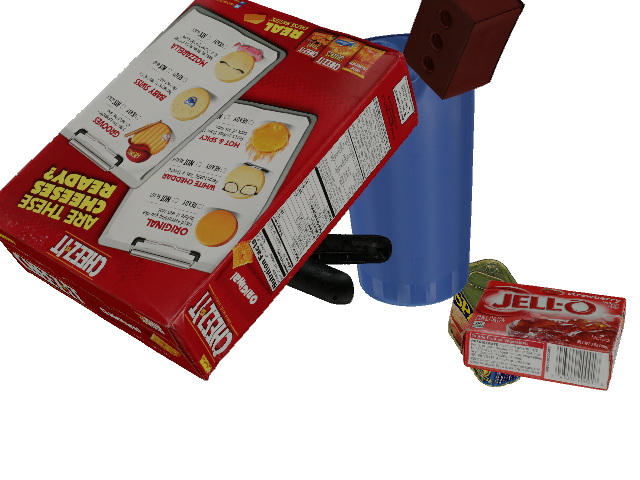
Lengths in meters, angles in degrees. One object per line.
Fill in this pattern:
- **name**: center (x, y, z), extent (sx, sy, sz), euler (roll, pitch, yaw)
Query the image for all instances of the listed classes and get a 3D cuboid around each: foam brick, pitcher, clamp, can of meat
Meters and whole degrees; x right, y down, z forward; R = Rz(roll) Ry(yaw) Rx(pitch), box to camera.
- **foam brick**: center (0.102, -0.151, 0.777), extent (0.051, 0.053, 0.078), euler (-25, -28, -30)
- **pitcher**: center (0.085, -0.070, 1.009), extent (0.149, 0.243, 0.145), euler (-19, 28, -27)
- **clamp**: center (-0.050, 0.012, 0.883), extent (0.210, 0.036, 0.164), euler (7, 12, 7)
- **can of meat**: center (0.170, 0.084, 1.070), extent (0.057, 0.102, 0.084), euler (-15, -40, -16)

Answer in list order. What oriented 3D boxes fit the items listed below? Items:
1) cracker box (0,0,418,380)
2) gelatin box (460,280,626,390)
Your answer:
- **cracker box**: center (-0.068, -0.043, 0.641), extent (0.164, 0.213, 0.072), euler (26, -24, 32)
- **gelatin box**: center (0.138, 0.056, 0.658), extent (0.089, 0.030, 0.073), euler (8, 25, 20)
